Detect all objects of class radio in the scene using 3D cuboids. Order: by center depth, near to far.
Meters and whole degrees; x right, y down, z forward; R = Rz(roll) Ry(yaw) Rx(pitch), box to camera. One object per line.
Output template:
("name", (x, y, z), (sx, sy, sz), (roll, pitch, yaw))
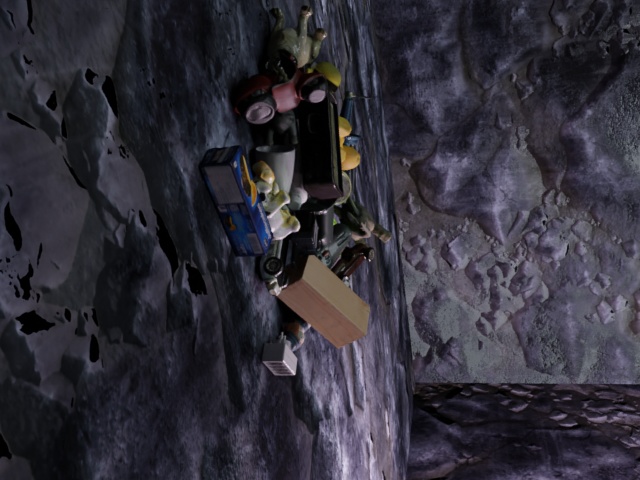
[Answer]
("radio", (0.002, -0.209, 1.163), (0.131, 0.073, 0.229), (26, 59, -78))

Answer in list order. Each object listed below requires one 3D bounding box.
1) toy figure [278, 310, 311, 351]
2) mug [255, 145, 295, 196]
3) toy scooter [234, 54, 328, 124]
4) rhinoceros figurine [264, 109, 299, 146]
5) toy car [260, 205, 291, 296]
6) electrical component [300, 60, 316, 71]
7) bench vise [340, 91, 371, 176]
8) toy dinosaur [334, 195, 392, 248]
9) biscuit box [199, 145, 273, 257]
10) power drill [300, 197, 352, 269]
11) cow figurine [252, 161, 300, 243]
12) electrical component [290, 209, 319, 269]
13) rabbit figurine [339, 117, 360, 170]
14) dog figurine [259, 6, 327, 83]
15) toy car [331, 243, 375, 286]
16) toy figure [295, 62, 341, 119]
("toy figure", (-0.053, 0.196, 1.202), (0.064, 0.058, 0.154), (49, 31, -18))
("mug", (-0.094, -0.139, 1.111), (0.110, 0.081, 0.107), (-103, -165, -70))
("toy scooter", (-0.083, -0.300, 1.032), (0.075, 0.184, 0.135), (76, -4, -58))
("rhinoceros figurine", (-0.084, -0.267, 1.139), (0.190, 0.073, 0.111), (-92, 177, -61))
("toy car", (-0.089, 0.018, 1.112), (0.073, 0.056, 0.202), (75, 19, -58))
("electrical component", (-0.038, -0.418, 1.400), (0.134, 0.058, 0.114), (-8, 92, -75))
("bench vise", (0.067, -0.320, 1.603), (0.224, 0.129, 0.240), (-66, 167, -74))
("toy dinosaur", (0.108, -0.053, 1.587), (0.198, 0.105, 0.472), (46, 0, -16))
("biscuit box", (-0.140, -0.062, 0.933), (0.063, 0.059, 0.202), (-76, 157, -48))
("power drill", (-0.003, -0.004, 1.275), (0.232, 0.086, 0.207), (-43, 134, -41))
("cow figurine", (-0.109, -0.067, 1.020), (0.068, 0.098, 0.167), (44, -18, 49))
("electrical component", (-0.033, 0.001, 1.135), (0.074, 0.048, 0.119), (76, 15, -53))
("rabbit figurine", (0.032, -0.228, 1.423), (0.173, 0.162, 0.122), (20, 64, -50))
("dog figurine", (-0.067, -0.411, 1.234), (0.172, 0.121, 0.190), (37, 60, -54))
("toy car", (0.063, 0.066, 1.372), (0.202, 0.089, 0.053), (-41, 126, -45))
("toy figure", (-0.014, -0.346, 1.314), (0.082, 0.089, 0.180), (-111, -138, -74))
